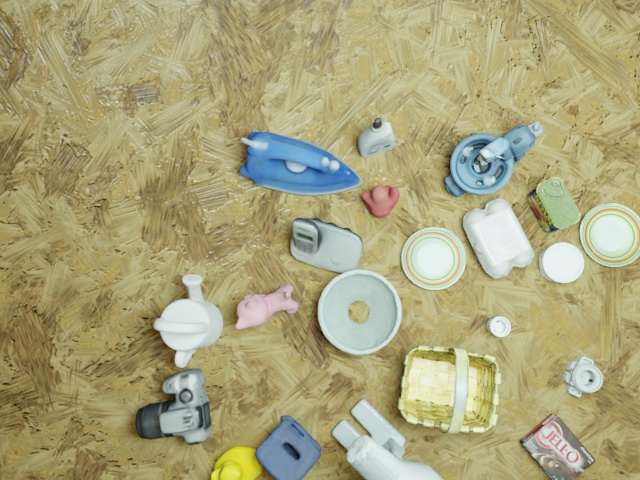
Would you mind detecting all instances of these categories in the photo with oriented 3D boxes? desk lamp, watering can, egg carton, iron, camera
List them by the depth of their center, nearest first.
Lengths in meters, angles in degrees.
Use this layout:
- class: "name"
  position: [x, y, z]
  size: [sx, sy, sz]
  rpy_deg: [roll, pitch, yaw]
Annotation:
- class: "desk lamp"
  position: [0.118, 0.414, 1.051]
  size: [0.203, 0.213, 0.118]
  rpy_deg: [42, 87, 7]
- class: "watering can"
  position: [-0.260, 0.157, 1.113]
  size: [0.101, 0.194, 0.173]
  rpy_deg: [-14, 82, 1]
- class: "camera"
  position: [-0.296, 0.339, 1.138]
  size: [0.136, 0.101, 0.143]
  rpy_deg: [-10, 82, 2]
- class: "egg carton"
  position: [0.360, -0.003, 1.165]
  size: [0.107, 0.069, 0.150]
  rpy_deg: [-26, 82, -1]
- class: "iron"
  position: [-0.039, -0.161, 1.169]
  size: [0.258, 0.141, 0.119]
  rpy_deg: [12, 83, 4]

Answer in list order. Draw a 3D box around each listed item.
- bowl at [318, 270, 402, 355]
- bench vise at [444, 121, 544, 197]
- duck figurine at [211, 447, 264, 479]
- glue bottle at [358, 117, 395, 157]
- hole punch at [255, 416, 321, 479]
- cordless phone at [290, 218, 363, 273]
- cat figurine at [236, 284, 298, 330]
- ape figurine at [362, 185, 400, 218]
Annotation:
- class: "bowl"
  position: [0.080, 0.145, 1.158]
  size: [0.167, 0.075, 0.167]
  rpy_deg: [0, 83, 3]
- class: "bench vise"
  position: [0.340, -0.180, 1.113]
  size: [0.121, 0.220, 0.207]
  rpy_deg: [38, 86, 7]
- class: "duck figurine"
  position: [-0.164, 0.453, 1.125]
  size: [0.104, 0.086, 0.077]
  rpy_deg: [-16, 82, 1]
- class: "glue bottle"
  position: [0.115, -0.213, 1.152]
  size: [0.078, 0.173, 0.037]
  rpy_deg: [-16, 82, 1]
- class: "hole punch"
  position: [-0.061, 0.414, 1.122]
  size: [0.108, 0.091, 0.101]
  rpy_deg: [42, 87, 7]
- class: "cordless phone"
  position: [0.010, 0.004, 1.123]
  size: [0.147, 0.185, 0.094]
  rpy_deg: [14, 84, 5]
- class: "cat figurine"
  position: [-0.112, 0.133, 1.147]
  size: [0.128, 0.118, 0.067]
  rpy_deg: [-23, 82, 0]
- class: "ape figurine"
  position: [0.124, -0.088, 1.176]
  size: [0.077, 0.092, 0.076]
  rpy_deg: [12, 83, 5]
